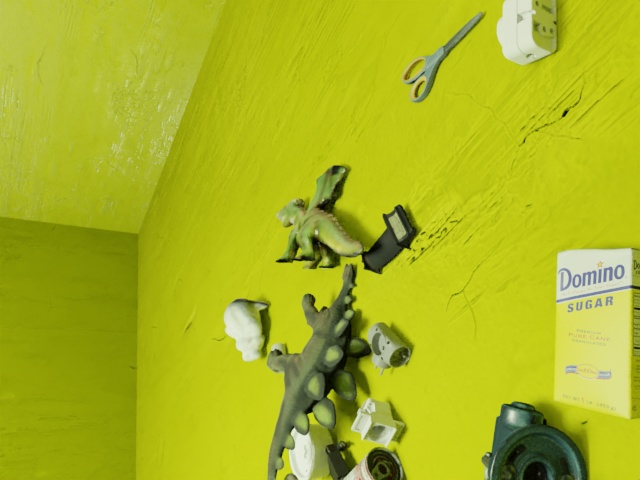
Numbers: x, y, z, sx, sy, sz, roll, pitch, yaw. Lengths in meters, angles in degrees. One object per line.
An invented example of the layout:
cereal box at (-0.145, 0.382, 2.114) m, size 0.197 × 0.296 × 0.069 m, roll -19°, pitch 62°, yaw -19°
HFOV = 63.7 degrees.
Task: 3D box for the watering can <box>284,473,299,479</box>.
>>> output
watering can at (0.052, 0.509, 0.820) m, size 0.353 × 0.105 × 0.219 m, roll 54°, pitch 138°, yaw 28°

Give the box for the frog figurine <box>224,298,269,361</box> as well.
frog figurine at (-0.207, 0.245, 1.400) m, size 0.136 × 0.121 × 0.162 m, roll -12°, pitch 58°, yaw 39°

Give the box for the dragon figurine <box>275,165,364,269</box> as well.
dragon figurine at (0.003, -0.057, 1.138) m, size 0.407 × 0.121 × 0.246 m, roll -13°, pitch 62°, yaw 58°
